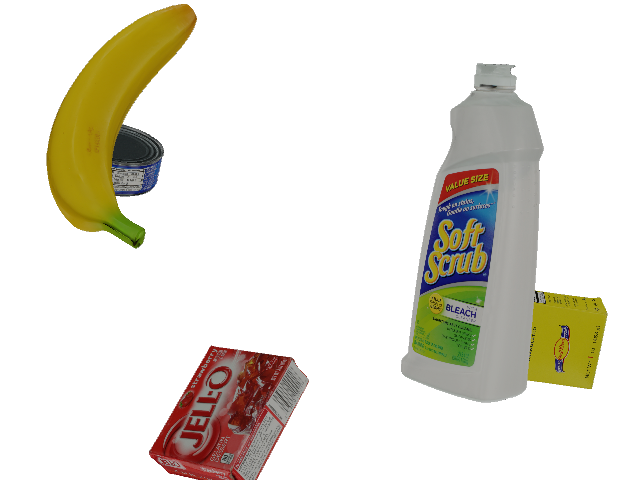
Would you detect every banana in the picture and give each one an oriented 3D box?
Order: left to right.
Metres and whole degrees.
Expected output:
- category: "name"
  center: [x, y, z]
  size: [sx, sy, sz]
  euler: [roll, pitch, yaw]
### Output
- category: "banana"
  center: [-0.123, -0.075, 0.645]
  size: [0.069, 0.197, 0.037]
  euler: [10, -36, -5]

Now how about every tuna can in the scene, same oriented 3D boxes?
- category: "tuna can"
  center: [-0.182, -0.072, 0.936]
  size: [0.086, 0.034, 0.086]
  euler: [13, 26, -7]

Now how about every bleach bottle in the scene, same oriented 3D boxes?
- category: "bleach bottle"
  center: [0.119, -0.009, 0.821]
  size: [0.067, 0.251, 0.103]
  euler: [-7, 14, -41]

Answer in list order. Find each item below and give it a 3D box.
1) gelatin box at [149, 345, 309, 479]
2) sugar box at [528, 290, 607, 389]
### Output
- category: "gelatin box"
  center: [-0.060, 0.114, 0.695]
  size: [0.073, 0.089, 0.030]
  euler: [3, -39, 38]
- category: "sugar box"
  center: [0.205, 0.098, 1.130]
  size: [0.176, 0.093, 0.048]
  euler: [6, 21, 2]
